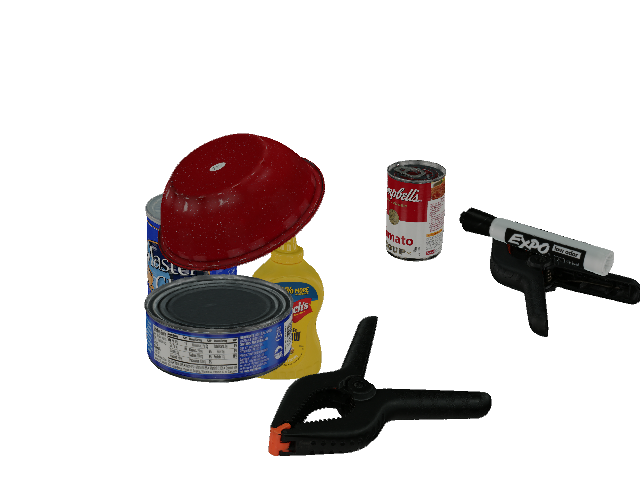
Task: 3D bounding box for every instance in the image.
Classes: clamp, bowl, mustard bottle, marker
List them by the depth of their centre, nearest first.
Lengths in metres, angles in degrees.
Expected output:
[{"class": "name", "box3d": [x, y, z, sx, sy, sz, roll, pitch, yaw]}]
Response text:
[{"class": "marker", "box3d": [0.156, -0.001, 0.787, 0.121, 0.020, 0.020, 20, 11, 34]}, {"class": "bowl", "box3d": [-0.080, -0.046, 0.944, 0.162, 0.055, 0.162, -16, 37, 12]}, {"class": "clamp", "box3d": [0.043, 0.147, 0.972, 0.165, 0.036, 0.209, 27, 37, 32]}, {"class": "clamp", "box3d": [0.232, 0.033, 1.058, 0.120, 0.039, 0.171, -8, 31, -14]}, {"class": "mustard bottle", "box3d": [-0.044, 0.081, 1.359, 0.096, 0.192, 0.058, 0, 20, -8]}]

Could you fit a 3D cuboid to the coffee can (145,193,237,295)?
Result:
[{"class": "coffee can", "box3d": [-0.143, 0.026, 1.196, 0.103, 0.140, 0.103, 3, 24, -1]}]

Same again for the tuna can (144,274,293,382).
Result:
[{"class": "tuna can", "box3d": [-0.058, 0.050, 0.619, 0.086, 0.034, 0.086, 1, 19, -1]}]

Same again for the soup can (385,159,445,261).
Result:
[{"class": "soup can", "box3d": [0.110, -0.035, 1.247, 0.068, 0.102, 0.068, 0, 25, 0]}]
